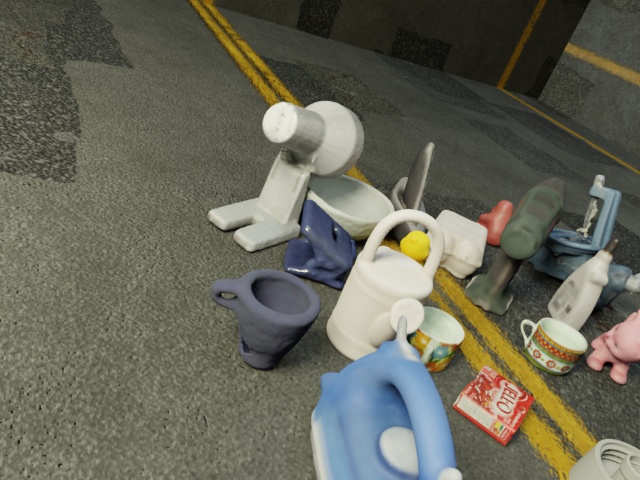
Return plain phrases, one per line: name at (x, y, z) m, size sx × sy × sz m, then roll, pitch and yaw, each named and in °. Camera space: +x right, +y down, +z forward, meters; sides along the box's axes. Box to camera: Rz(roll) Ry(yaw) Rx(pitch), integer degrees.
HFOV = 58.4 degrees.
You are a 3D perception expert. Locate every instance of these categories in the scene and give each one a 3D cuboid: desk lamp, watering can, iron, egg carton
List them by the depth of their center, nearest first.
iron at (0.076, 0.191, 0.496) m, size 0.119 × 0.141 × 0.258 m, roll 12°, pitch 29°, yaw -18°
watering can at (0.089, 0.055, 0.692) m, size 0.101 × 0.194 × 0.172 m, roll 4°, pitch 32°, yaw -30°
desk lamp at (-0.042, -0.109, 0.872) m, size 0.117 × 0.213 × 0.204 m, roll 34°, pitch 30°, yaw 23°
egg carton at (0.244, 0.004, 1.031) m, size 0.107 × 0.069 × 0.150 m, roll 26°, pitch 28°, yaw 8°

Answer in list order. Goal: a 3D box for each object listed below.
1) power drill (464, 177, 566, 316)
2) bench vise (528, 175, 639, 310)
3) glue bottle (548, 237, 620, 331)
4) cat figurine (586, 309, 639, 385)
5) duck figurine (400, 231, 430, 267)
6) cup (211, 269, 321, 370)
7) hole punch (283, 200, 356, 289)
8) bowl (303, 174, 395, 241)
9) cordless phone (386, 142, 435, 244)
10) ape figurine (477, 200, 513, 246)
power drill at (0.320, 0.009, 0.927) m, size 0.075 × 0.208 × 0.230 m, roll 30°, pitch 29°, yaw 17°
bench vise at (0.517, 0.004, 1.064) m, size 0.207 × 0.220 × 0.122 m, roll 34°, pitch 30°, yaw 22°
glue bottle at (0.441, 0.069, 0.944) m, size 0.037 × 0.173 × 0.078 m, roll 17°, pitch 28°, yaw -9°
cat figurine at (0.469, 0.153, 0.874) m, size 0.067 × 0.118 × 0.128 m, roll 31°, pitch 29°, yaw 18°
duck figurine at (0.139, 0.027, 0.897) m, size 0.077 × 0.086 × 0.105 m, roll 35°, pitch 30°, yaw 23°
cup at (-0.068, 0.090, 0.624) m, size 0.118 × 0.095 × 0.091 m, roll 14°, pitch 28°, yaw -14°
hole punch at (0.008, 0.003, 0.839) m, size 0.101 × 0.091 × 0.108 m, roll 18°, pitch 28°, yaw -7°
bowl at (0.037, -0.047, 0.969) m, size 0.167 × 0.075 × 0.167 m, roll 17°, pitch 28°, yaw -9°
cordless phone at (0.176, -0.095, 1.034) m, size 0.094 × 0.185 × 0.148 m, roll 24°, pitch 27°, yaw 5°
ape figurine at (0.367, -0.039, 1.173) m, size 0.077 × 0.092 × 0.076 m, roll 25°, pitch 28°, yaw 7°
